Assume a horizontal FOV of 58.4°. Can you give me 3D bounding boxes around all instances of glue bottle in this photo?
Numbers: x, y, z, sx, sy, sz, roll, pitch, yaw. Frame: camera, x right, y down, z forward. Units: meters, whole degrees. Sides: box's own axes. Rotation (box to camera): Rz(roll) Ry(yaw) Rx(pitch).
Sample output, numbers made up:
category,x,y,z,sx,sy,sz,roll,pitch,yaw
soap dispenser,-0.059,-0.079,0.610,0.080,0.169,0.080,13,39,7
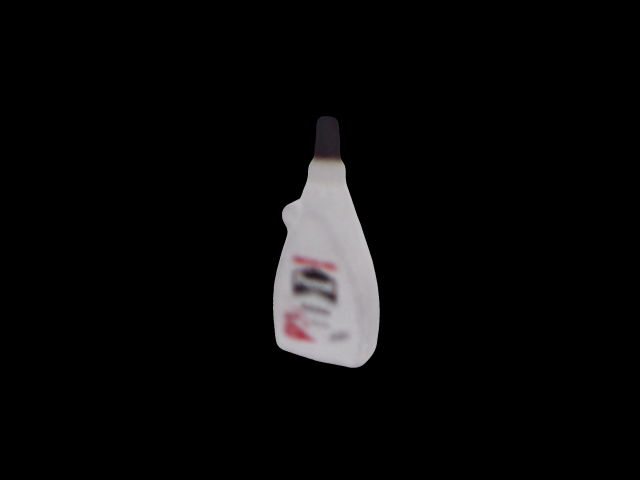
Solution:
category,x,y,z,sx,sy,sz,roll,pitch,yaw
glue bottle,0.004,0.001,0.400,0.078,0.173,0.037,8,20,23
